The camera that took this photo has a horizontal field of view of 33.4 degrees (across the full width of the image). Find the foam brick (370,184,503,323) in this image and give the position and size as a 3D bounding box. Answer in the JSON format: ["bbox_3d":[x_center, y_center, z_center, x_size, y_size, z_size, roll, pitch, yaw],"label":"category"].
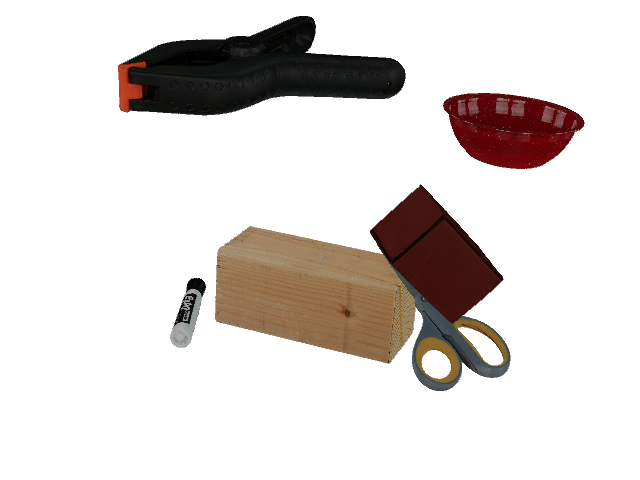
[{"bbox_3d":[0.084,0.011,0.766,0.078,0.051,0.053,43,9,-31],"label":"foam brick"}]

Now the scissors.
[{"bbox_3d":[0.090,0.072,1.007,0.096,0.016,0.202,-33,51,-26],"label":"scissors"}]

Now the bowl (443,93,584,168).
[{"bbox_3d":[0.219,-0.123,1.233,0.162,0.055,0.162,4,23,-2],"label":"bowl"}]

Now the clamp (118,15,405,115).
[{"bbox_3d":[-0.047,-0.110,0.663,0.171,0.039,0.120,-7,23,-22],"label":"clamp"}]

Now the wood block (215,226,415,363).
[{"bbox_3d":[-0.004,0.057,1.179,0.206,0.091,0.090,12,23,19],"label":"wood block"}]

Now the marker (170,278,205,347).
[{"bbox_3d":[-0.123,0.065,1.002,0.020,0.020,0.121,0,21,1],"label":"marker"}]
